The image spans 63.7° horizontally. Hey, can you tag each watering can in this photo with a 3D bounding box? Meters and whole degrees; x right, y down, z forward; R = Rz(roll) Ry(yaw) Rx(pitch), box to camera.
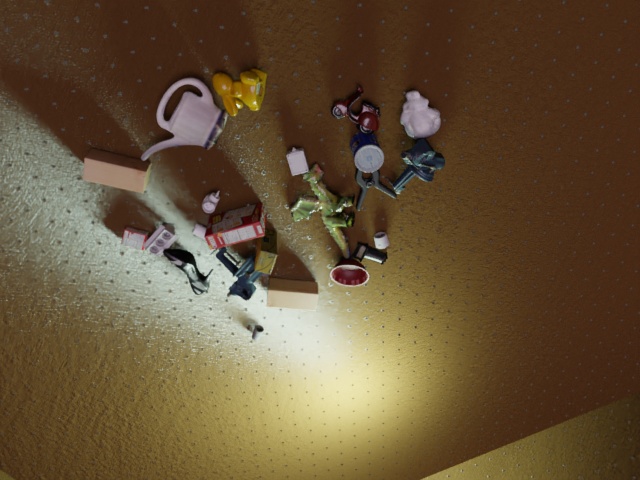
[{"bbox_3d":[-0.456,-0.380,1.759,0.223,0.106,0.342,26,114,-19],"label":"watering can"}]

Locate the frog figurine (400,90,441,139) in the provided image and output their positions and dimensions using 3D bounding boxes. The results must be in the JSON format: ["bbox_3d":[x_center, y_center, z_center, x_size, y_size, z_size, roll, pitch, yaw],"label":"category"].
[{"bbox_3d":[0.347,-0.435,1.784,0.137,0.126,0.156,3,134,17],"label":"frog figurine"}]

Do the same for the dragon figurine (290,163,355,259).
[{"bbox_3d":[0.006,-0.100,1.980,0.243,0.125,0.401,8,123,12],"label":"dragon figurine"}]
